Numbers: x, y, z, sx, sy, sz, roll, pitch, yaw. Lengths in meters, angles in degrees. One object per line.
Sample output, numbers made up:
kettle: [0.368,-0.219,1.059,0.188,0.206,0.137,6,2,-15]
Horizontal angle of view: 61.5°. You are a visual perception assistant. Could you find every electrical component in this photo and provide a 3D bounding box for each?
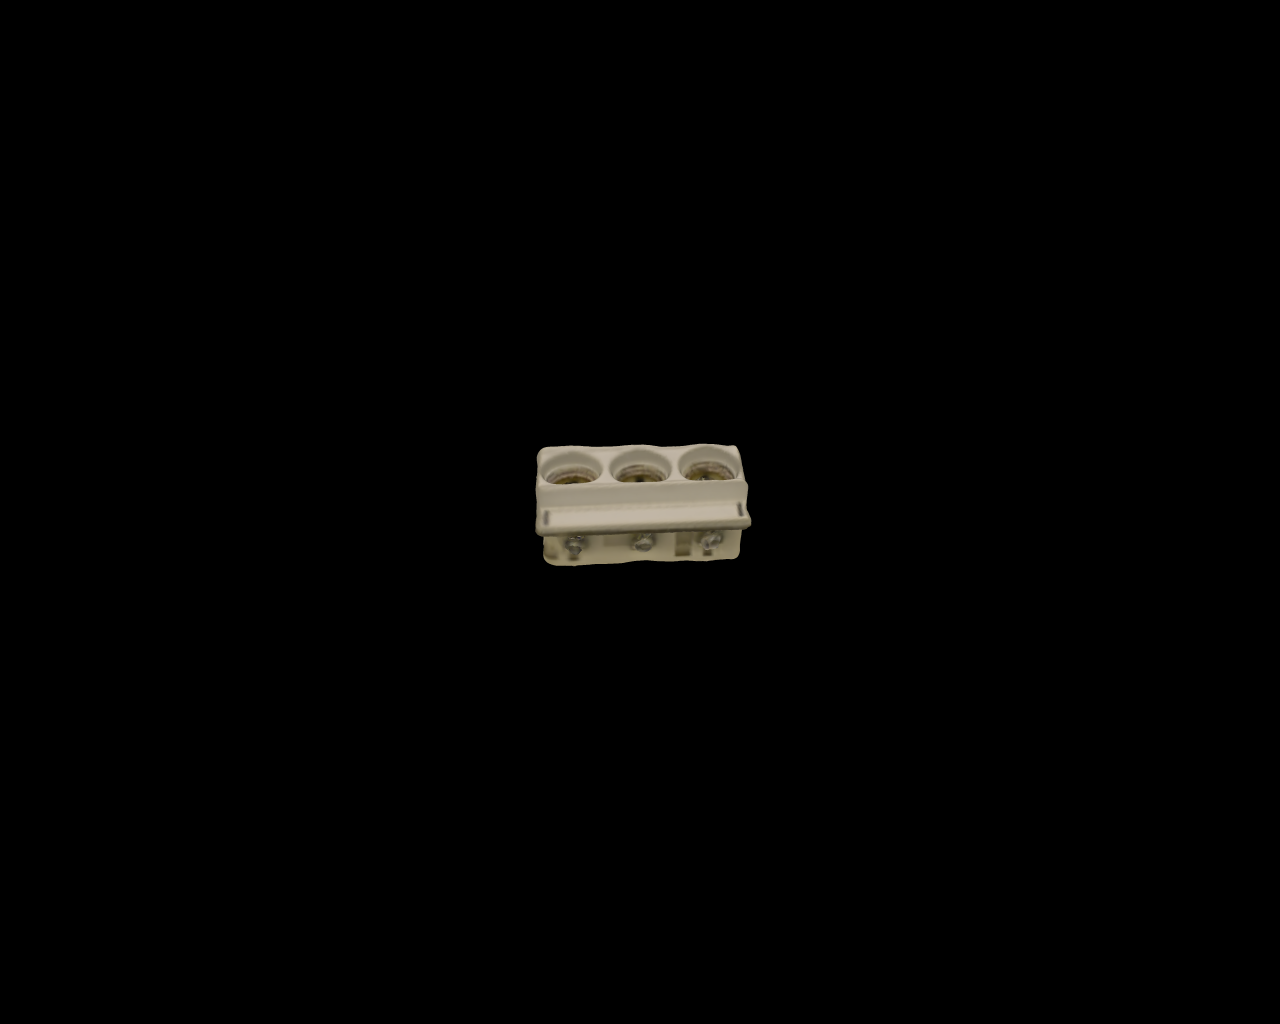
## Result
electrical component: [0.001,-0.003,0.650,0.121,0.063,0.079,-2,36,-2]
